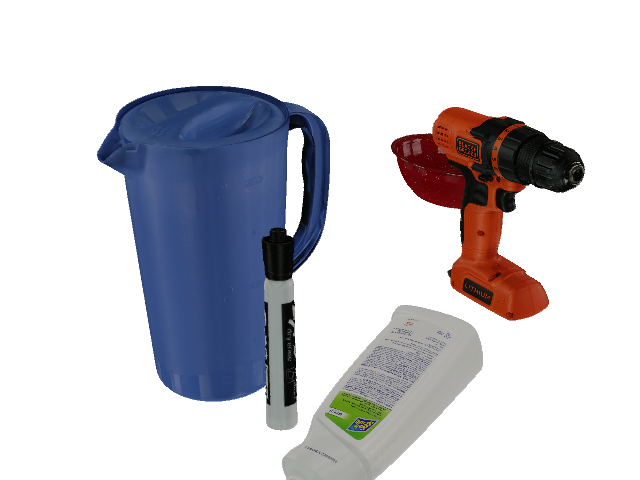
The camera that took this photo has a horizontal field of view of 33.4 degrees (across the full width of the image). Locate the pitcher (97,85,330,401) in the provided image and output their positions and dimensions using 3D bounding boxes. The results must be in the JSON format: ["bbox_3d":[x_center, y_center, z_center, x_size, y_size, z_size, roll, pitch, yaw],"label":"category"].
[{"bbox_3d":[-0.079,0.003,0.869,0.149,0.243,0.144,7,29,15],"label":"pitcher"}]

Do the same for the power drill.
[{"bbox_3d":[0.177,-0.023,1.006,0.057,0.188,0.185,-16,27,-25],"label":"power drill"}]

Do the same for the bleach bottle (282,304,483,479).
[{"bbox_3d":[0.041,0.156,0.957,0.103,0.068,0.250,12,38,40],"label":"bleach bottle"}]

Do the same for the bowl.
[{"bbox_3d":[0.161,-0.079,1.280,0.162,0.055,0.162,6,22,-3],"label":"bowl"}]

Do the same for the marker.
[{"bbox_3d":[-0.023,0.052,0.618,0.020,0.121,0.020,0,17,0],"label":"marker"}]
